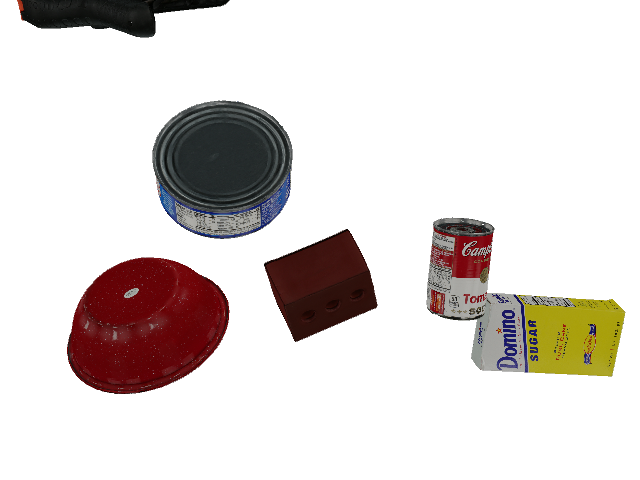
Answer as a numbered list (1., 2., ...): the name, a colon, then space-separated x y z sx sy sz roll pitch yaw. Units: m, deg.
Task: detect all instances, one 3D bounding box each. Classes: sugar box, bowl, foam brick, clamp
1. sugar box: 0.283 0.118 1.333 0.176 0.093 0.048 2 18 -10
2. bowl: -0.170 0.067 1.007 0.162 0.055 0.162 -9 41 8
3. foam brick: 0.001 0.037 0.882 0.078 0.053 0.051 -23 48 -7
4. clamp: -0.156 -0.185 0.822 0.172 0.039 0.120 14 24 32

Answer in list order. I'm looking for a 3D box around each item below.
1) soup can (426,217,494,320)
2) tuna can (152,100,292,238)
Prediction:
1. soup can: 0.157 0.032 1.203 0.068 0.102 0.068 3 15 -1
2. tuna can: -0.060 -0.044 0.663 0.086 0.086 0.034 0 -34 -2
